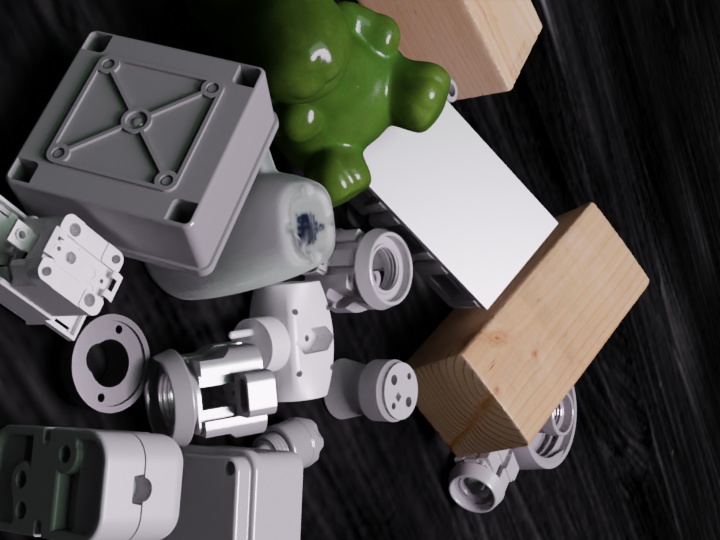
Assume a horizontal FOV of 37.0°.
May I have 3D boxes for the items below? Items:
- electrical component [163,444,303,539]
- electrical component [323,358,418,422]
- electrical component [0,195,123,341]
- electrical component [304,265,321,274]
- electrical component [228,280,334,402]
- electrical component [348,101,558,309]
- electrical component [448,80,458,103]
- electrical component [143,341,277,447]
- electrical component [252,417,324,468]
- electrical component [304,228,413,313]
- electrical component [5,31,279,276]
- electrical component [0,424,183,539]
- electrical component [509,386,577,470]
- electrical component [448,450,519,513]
[{"bbox_3d":[-0.082,0.161,0.637,0.057,0.078,0.113,11,79,-54],"label":"electrical component"},{"bbox_3d":[0.008,0.086,0.775,0.045,0.055,0.045,4,84,-52],"label":"electrical component"},{"bbox_3d":[-0.162,-0.001,0.557,0.081,0.064,0.042,45,55,-41],"label":"electrical component"},{"bbox_3d":[-0.043,-0.026,0.731,0.040,0.040,0.046,34,57,-46],"label":"electrical component"},{"bbox_3d":[-0.057,0.048,0.704,0.079,0.043,0.077,-6,93,-52],"label":"electrical component"},{"bbox_3d":[0.057,-0.053,0.793,0.150,0.062,0.089,45,74,-14],"label":"electrical component"},{"bbox_3d":[0.045,-0.134,0.830,0.048,0.062,0.048,4,84,-52],"label":"electrical component"},{"bbox_3d":[-0.093,0.073,0.637,0.057,0.078,0.058,-6,94,-31],"label":"electrical component"},{"bbox_3d":[-0.055,0.119,0.711,0.061,0.035,0.035,-12,97,-49],"label":"electrical component"},{"bbox_3d":[0.000,0.000,0.769,0.078,0.057,0.058,32,64,-47],"label":"electrical component"},{"bbox_3d":[-0.114,-0.064,0.579,0.056,0.109,0.108,83,25,-60],"label":"electrical component"},{"bbox_3d":[-0.139,0.109,0.553,0.059,0.095,0.053,14,76,-51],"label":"electrical component"},{"bbox_3d":[0.154,0.126,0.956,0.108,0.060,0.108,4,84,-52],"label":"electrical component"},{"bbox_3d":[0.103,0.169,0.901,0.055,0.048,0.066,-54,128,-49],"label":"electrical component"}]
